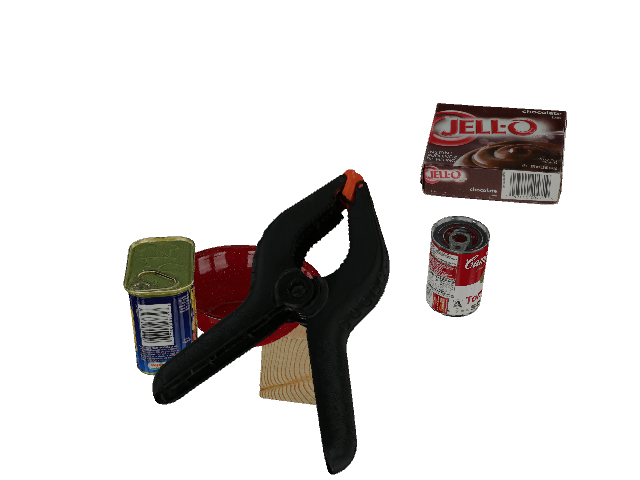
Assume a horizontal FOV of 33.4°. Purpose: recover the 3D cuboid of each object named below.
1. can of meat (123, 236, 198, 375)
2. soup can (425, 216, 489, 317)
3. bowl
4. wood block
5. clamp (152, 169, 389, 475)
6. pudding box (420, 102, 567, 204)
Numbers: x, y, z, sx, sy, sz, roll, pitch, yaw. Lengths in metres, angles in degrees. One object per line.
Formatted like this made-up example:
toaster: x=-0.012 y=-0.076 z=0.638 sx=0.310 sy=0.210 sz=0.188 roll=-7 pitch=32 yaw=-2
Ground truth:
can of meat: x=-0.133 y=0.056 z=0.912 sx=0.057 sy=0.084 sz=0.102 roll=-3 pitch=26 yaw=-5
soup can: x=0.160 y=0.032 z=1.258 sx=0.068 sy=0.102 sz=0.068 roll=0 pitch=38 yaw=0
bowl: x=-0.079 y=0.065 z=1.127 sx=0.162 sy=0.055 sz=0.162 roll=4 pitch=28 yaw=-2
wood block: x=-0.017 y=0.132 z=1.428 sx=0.091 sy=0.090 sz=0.206 roll=6 pitch=18 yaw=6
clamp: x=-0.003 y=0.043 z=0.597 sx=0.120 sy=0.171 sz=0.039 roll=29 pitch=-14 yaw=15
pudding box: x=0.145 y=-0.073 z=0.887 sx=0.113 sy=0.039 sz=0.090 roll=7 pitch=42 yaw=10
